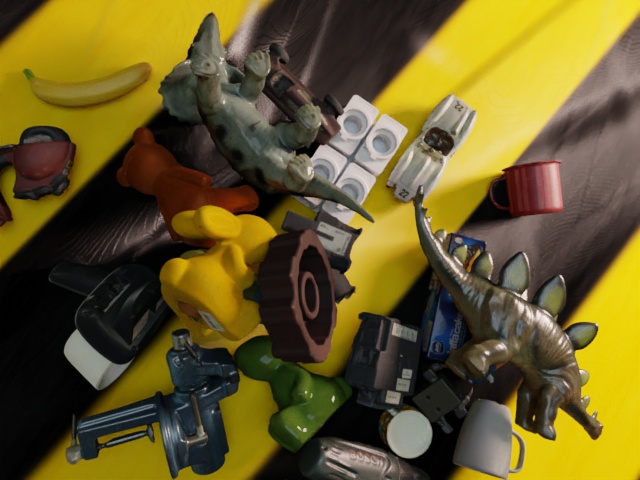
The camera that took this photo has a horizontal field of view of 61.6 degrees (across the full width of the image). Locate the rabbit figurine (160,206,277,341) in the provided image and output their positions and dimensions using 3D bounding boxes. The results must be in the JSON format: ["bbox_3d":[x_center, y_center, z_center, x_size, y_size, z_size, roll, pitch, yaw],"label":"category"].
[{"bbox_3d":[-0.130,0.026,0.716,0.162,0.122,0.173,54,56,-20],"label":"rabbit figurine"}]

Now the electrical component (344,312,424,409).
[{"bbox_3d":[0.097,0.184,0.808,0.114,0.058,0.134,27,72,-44],"label":"electrical component"}]

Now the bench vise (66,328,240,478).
[{"bbox_3d":[-0.227,0.240,0.742,0.241,0.129,0.223,-12,117,-16],"label":"bench vise"}]

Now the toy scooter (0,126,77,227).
[{"bbox_3d":[-0.449,-0.089,0.795,0.184,0.075,0.135,-11,85,-5],"label":"toy scooter"}]

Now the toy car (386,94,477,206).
[{"bbox_3d":[0.184,-0.147,0.886,0.073,0.056,0.201,35,80,-2],"label":"toy car"}]

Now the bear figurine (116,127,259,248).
[{"bbox_3d":[-0.210,-0.076,0.816,0.196,0.132,0.120,42,115,28],"label":"bear figurine"}]

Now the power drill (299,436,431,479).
[{"bbox_3d":[0.065,0.388,0.744,0.232,0.086,0.207,34,53,-21],"label":"power drill"}]

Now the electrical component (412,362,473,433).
[{"bbox_3d":[0.193,0.244,0.851,0.102,0.045,0.078,44,109,2],"label":"electrical component"}]

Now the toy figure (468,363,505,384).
[{"bbox_3d":[0.284,0.165,0.861,0.057,0.064,0.154,40,83,-37],"label":"toy figure"}]

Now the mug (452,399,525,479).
[{"bbox_3d":[0.269,0.308,0.833,0.110,0.080,0.107,17,72,-1],"label":"mug"}]

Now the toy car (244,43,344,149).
[{"bbox_3d":[-0.048,-0.228,0.842,0.089,0.053,0.202,-42,70,-1],"label":"toy car"}]

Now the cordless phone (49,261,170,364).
[{"bbox_3d":[-0.317,0.084,0.759,0.184,0.147,0.088,16,124,6],"label":"cordless phone"}]

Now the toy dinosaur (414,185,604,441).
[{"bbox_3d":[0.274,0.127,0.788,0.471,0.105,0.198,44,74,-10],"label":"toy dinosaur"}]

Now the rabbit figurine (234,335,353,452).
[{"bbox_3d":[-0.046,0.199,0.793,0.170,0.121,0.159,43,77,14],"label":"rabbit figurine"}]

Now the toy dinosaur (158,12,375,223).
[{"bbox_3d":[-0.096,-0.151,0.793,0.131,0.192,0.404,-36,91,-25],"label":"toy dinosaur"}]

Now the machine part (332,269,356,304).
[{"bbox_3d":[0.000,0.041,0.853,0.084,0.039,0.139,-41,88,-18],"label":"machine part"}]

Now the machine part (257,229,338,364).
[{"bbox_3d":[-0.028,0.076,0.728,0.056,0.179,0.179,-7,84,19],"label":"machine part"}]

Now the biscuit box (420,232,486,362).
[{"bbox_3d":[0.209,0.093,0.859,0.063,0.059,0.202,14,83,-6],"label":"biscuit box"}]

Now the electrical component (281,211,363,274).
[{"bbox_3d":[-0.002,-0.002,0.818,0.119,0.047,0.075,19,74,-4],"label":"electrical component"}]

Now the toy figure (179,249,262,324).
[{"bbox_3d":[-0.133,0.072,0.806,0.180,0.089,0.082,28,76,0],"label":"toy figure"}]
